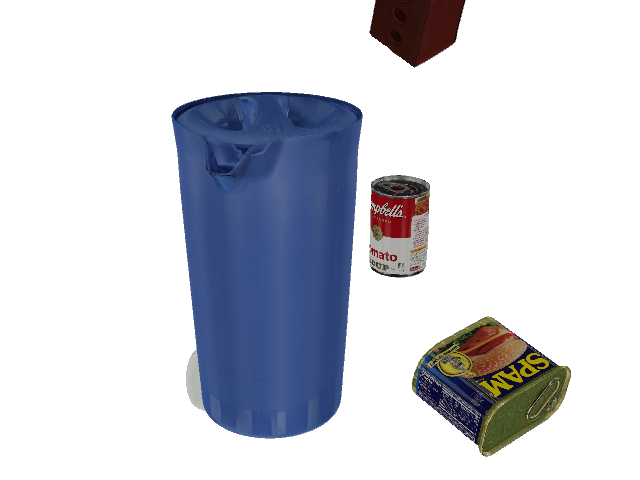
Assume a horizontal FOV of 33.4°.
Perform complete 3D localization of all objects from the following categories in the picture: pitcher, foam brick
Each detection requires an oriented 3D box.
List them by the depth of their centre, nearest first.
[{"bbox_3d":[-0.033,0.013,0.795,0.149,0.243,0.145,-10,24,-25],"label":"pitcher"},{"bbox_3d":[0.078,-0.186,0.832,0.051,0.053,0.078,-37,-25,-28],"label":"foam brick"}]

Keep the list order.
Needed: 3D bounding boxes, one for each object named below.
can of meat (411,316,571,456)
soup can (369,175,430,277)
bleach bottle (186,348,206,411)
[{"bbox_3d":[0.138,0.115,0.871,0.101,0.057,0.084,-23,44,-34],"label":"can of meat"},{"bbox_3d":[0.091,-0.017,1.236,0.068,0.102,0.068,0,24,0],"label":"soup can"},{"bbox_3d":[-0.043,0.093,1.081,0.103,0.068,0.250,11,22,12],"label":"bleach bottle"}]
